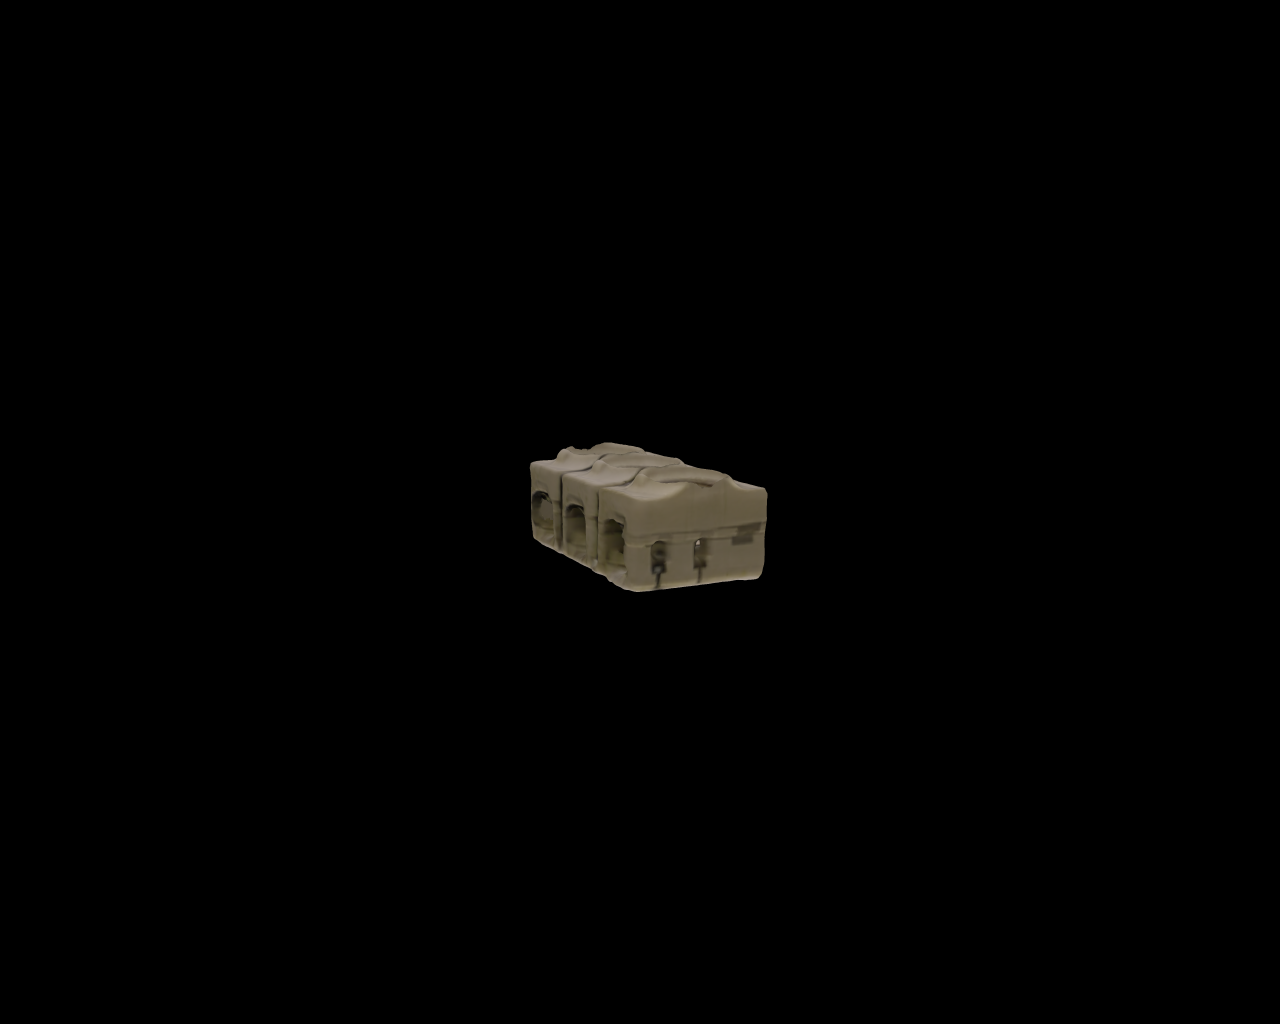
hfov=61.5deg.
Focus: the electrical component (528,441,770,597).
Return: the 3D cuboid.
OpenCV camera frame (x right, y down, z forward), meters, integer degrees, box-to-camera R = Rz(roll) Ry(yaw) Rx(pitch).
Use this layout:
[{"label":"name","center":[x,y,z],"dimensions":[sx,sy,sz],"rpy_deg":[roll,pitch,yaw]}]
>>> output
[{"label":"electrical component","center":[0.001,-0.003,0.650],"dimensions":[0.090,0.061,0.150],"rpy_deg":[-6,13,-27]}]
